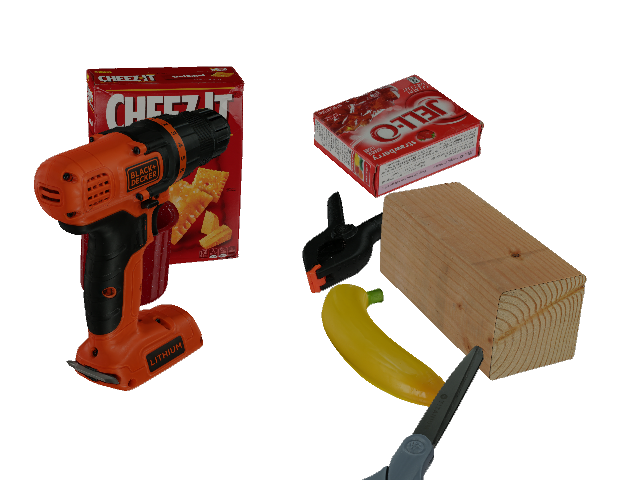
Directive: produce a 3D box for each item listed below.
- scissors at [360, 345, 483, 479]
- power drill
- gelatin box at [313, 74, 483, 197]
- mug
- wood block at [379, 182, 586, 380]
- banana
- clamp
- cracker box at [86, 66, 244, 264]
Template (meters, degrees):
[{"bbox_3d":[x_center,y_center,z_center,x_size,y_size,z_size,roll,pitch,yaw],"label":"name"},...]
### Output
[{"bbox_3d":[0.064,0.132,0.594,0.096,0.016,0.201,26,48,38],"label":"scissors"},{"bbox_3d":[-0.129,0.002,0.796,0.057,0.188,0.184,14,26,32],"label":"power drill"},{"bbox_3d":[0.051,-0.071,0.706,0.089,0.030,0.073,-23,45,-24],"label":"gelatin box"},{"bbox_3d":[-0.182,0.014,0.980,0.093,0.081,0.117,10,28,2],"label":"mug"},{"bbox_3d":[0.143,0.030,0.997,0.090,0.090,0.206,-11,30,-22],"label":"wood block"},{"bbox_3d":[0.041,0.074,0.838,0.069,0.037,0.198,-4,23,-11],"label":"banana"},{"bbox_3d":[0.041,-0.003,1.211,0.120,0.039,0.171,-5,36,28],"label":"clamp"},{"bbox_3d":[-0.171,-0.079,1.180,0.164,0.214,0.072,-4,25,-18],"label":"cracker box"}]
